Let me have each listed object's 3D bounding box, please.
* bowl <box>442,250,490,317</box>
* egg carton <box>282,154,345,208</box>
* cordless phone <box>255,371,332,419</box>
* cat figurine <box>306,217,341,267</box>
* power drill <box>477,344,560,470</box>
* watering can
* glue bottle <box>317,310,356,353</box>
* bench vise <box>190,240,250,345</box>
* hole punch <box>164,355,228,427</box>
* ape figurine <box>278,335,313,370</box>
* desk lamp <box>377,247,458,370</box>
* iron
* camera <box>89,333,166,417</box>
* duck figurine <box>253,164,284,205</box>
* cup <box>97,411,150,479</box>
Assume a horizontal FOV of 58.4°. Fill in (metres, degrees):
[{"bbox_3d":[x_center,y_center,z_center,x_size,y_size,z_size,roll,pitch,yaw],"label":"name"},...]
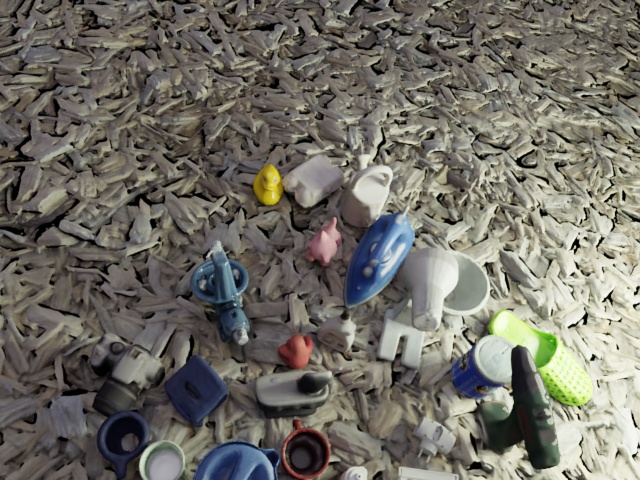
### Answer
[{"bbox_3d":[0.308,0.113,1.353,0.167,0.075,0.167,5,61,-8],"label":"bowl"},{"bbox_3d":[-0.015,-0.148,1.440,0.150,0.069,0.107,-38,74,-26],"label":"egg carton"},{"bbox_3d":[-0.051,0.285,1.128,0.148,0.185,0.094,-6,62,-13],"label":"cordless phone"},{"bbox_3d":[0.012,0.005,1.333,0.067,0.118,0.128,23,60,3],"label":"cat figurine"},{"bbox_3d":[0.399,0.350,1.162,0.076,0.208,0.229,-7,63,-14],"label":"power drill"},{"bbox_3d":[0.111,-0.126,1.379,0.101,0.194,0.172,-24,68,-21],"label":"watering can"},{"bbox_3d":[0.043,0.185,1.208,0.078,0.173,0.037,27,60,6],"label":"glue bottle"},{"bbox_3d":[-0.185,0.103,1.183,0.122,0.220,0.207,-36,73,-25],"label":"bench vise"},{"bbox_3d":[-0.245,0.301,1.137,0.108,0.091,0.101,44,63,14],"label":"hole punch"},{"bbox_3d":[-0.050,0.229,1.213,0.078,0.092,0.076,0,61,-10],"label":"ape figurine"},{"bbox_3d":[0.215,0.147,1.237,0.118,0.213,0.203,17,60,-1],"label":"desk lamp"},{"bbox_3d":[0.137,0.035,1.326,0.118,0.141,0.259,30,60,7],"label":"iron"},{"bbox_3d":[-0.396,0.270,1.121,0.143,0.101,0.137,26,60,4],"label":"camera"},{"bbox_3d":[-0.124,-0.150,1.411,0.077,0.086,0.104,5,61,-7],"label":"duck figurine"},{"bbox_3d":[-0.361,0.387,1.066,0.092,0.095,0.117,-1,62,-11],"label":"cup"}]
